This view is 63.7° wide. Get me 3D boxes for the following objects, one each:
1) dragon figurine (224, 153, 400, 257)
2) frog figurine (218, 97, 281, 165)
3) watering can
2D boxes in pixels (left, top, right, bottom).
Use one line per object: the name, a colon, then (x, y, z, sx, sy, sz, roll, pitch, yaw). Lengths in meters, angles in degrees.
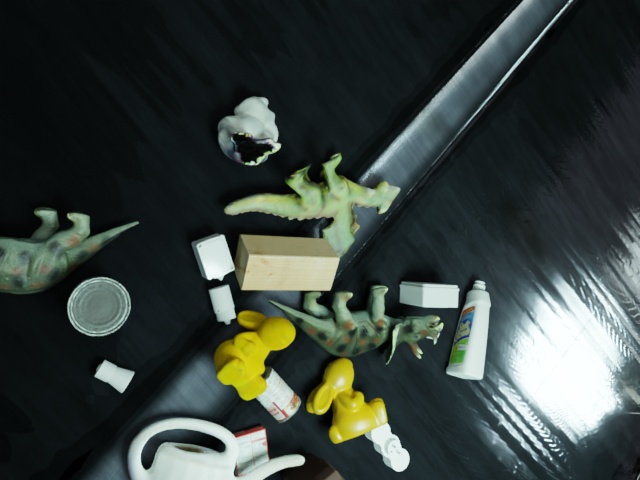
dragon figurine: (0.004, -0.061, 1.203, 0.413, 0.122, 0.240, -27, 105, -16)
frog figurine: (-0.162, -0.251, 1.156, 0.137, 0.120, 0.163, -1, 50, -17)
watering can: (-0.216, 0.485, 1.018, 0.347, 0.103, 0.227, 19, 77, -10)
